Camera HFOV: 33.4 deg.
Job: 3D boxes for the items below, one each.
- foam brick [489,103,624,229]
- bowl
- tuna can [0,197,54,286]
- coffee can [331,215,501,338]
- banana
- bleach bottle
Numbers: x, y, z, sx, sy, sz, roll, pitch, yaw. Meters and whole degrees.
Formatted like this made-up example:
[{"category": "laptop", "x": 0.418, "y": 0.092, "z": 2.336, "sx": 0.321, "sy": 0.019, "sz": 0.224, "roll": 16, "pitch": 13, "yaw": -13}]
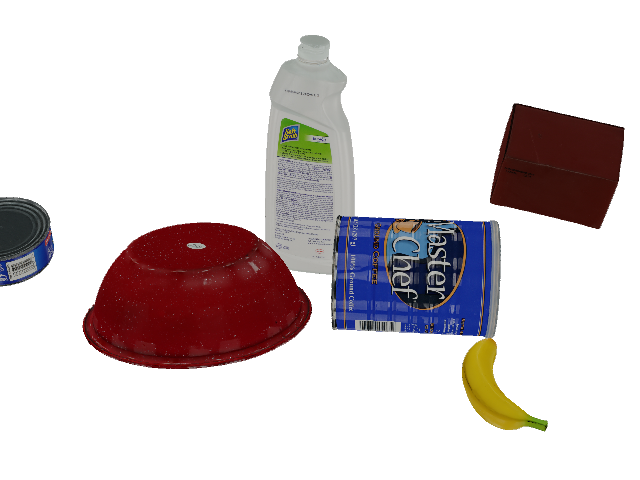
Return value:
[{"category": "foam brick", "x": 0.160, "y": -0.051, "z": 0.723, "sx": 0.078, "sy": 0.051, "sz": 0.053, "roll": 14, "pitch": -36, "yaw": 6}, {"category": "bowl", "x": -0.087, "y": 0.029, "z": 0.746, "sx": 0.162, "sy": 0.055, "sz": 0.162, "roll": -2, "pitch": 22, "yaw": 0}, {"category": "tuna can", "x": -0.278, "y": 0.001, "z": 0.935, "sx": 0.086, "sy": 0.034, "sz": 0.086, "roll": 0, "pitch": 40, "yaw": 0}, {"category": "coffee can", "x": 0.083, "y": 0.031, "z": 0.937, "sx": 0.140, "sy": 0.103, "sz": 0.103, "roll": 2, "pitch": 0, "yaw": 5}, {"category": "banana", "x": 0.203, "y": 0.172, "z": 1.268, "sx": 0.069, "sy": 0.037, "sz": 0.198, "roll": 10, "pitch": 24, "yaw": -15}, {"category": "bleach bottle", "x": -0.005, "y": -0.087, "z": 1.103, "sx": 0.102, "sy": 0.251, "sz": 0.068, "roll": 6, "pitch": 31, "yaw": 4}]
